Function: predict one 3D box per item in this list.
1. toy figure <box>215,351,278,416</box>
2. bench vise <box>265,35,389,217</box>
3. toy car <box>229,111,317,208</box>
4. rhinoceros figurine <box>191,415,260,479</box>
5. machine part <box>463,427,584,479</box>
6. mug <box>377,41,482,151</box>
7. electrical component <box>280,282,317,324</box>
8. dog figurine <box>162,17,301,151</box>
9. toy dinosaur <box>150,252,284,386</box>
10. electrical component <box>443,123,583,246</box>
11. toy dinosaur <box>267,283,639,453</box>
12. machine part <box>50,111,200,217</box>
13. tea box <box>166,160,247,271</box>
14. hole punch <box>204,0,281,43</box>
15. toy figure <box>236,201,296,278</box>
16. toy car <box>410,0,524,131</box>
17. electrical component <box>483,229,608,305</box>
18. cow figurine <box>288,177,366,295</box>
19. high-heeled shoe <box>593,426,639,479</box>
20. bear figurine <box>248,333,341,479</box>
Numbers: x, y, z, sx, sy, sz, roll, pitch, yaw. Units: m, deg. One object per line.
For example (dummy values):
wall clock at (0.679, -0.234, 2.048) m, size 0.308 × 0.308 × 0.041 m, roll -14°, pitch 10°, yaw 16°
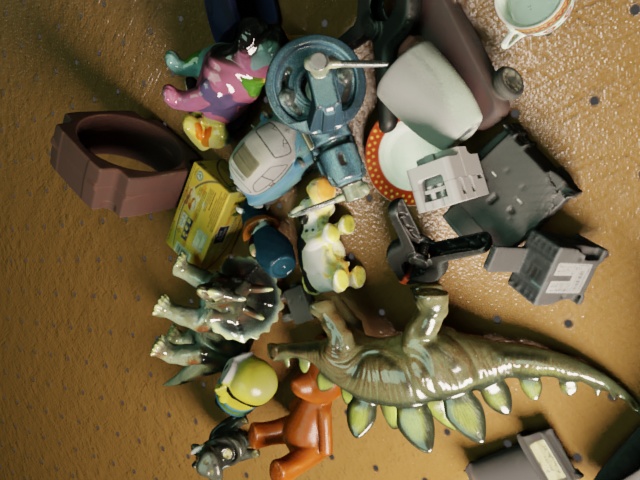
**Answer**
toy figure at (-0.121, 0.237, 0.867) m, size 0.089 × 0.082 × 0.180 m, roll 20°, pitch 144°, yaw -4°
bench vise at (0.005, -0.150, 0.635) m, size 0.129 × 0.240 × 0.223 m, roll -10°, pitch 90°, yaw 0°
toy car at (-0.080, -0.120, 0.784) m, size 0.161 × 0.103 × 0.109 m, roll -39°, pitch 76°, yaw 23°
rhinoceros figurine at (-0.163, 0.346, 0.903) m, size 0.112 × 0.190 × 0.073 m, roll -19°, pitch 86°, yaw -5°
machine part at (0.248, 0.285, 0.677) m, size 0.139 × 0.039 × 0.084 m, roll -38°, pitch 85°, yaw 33°
mug at (0.125, -0.148, 0.606) m, size 0.107 × 0.081 × 0.109 m, roll 52°, pitch 165°, yaw 14°
electrical component at (-0.030, 0.098, 0.850) m, size 0.094 × 0.021 × 0.063 m, roll -23°, pitch 85°, yaw 39°
dog figurine at (-0.111, -0.230, 0.793) m, size 0.219 × 0.191 × 0.108 m, roll -10°, pitch 55°, yaw 14°
toy dinosaur at (-0.173, 0.154, 0.900) m, size 0.192 × 0.131 × 0.404 m, roll 19°, pitch 137°, yaw 3°
electrical component at (0.211, -0.051, 0.623) m, size 0.115 × 0.058 × 0.134 m, roll 52°, pitch 124°, yaw 19°
toy dinosaur at (0.134, 0.155, 0.682) m, size 0.472 × 0.105 × 0.198 m, roll -7°, pitch 92°, yaw 26°
machine part at (-0.326, -0.131, 0.907) m, size 0.201 × 0.201 × 0.087 m, roll 42°, pitch 122°, yaw 22°
tea box at (-0.186, -0.040, 0.907) m, size 0.098 × 0.068 × 0.169 m, roll 42°, pitch 120°, yaw 22°
hole punch at (-0.134, -0.351, 0.797) m, size 0.116 × 0.092 × 0.142 m, roll -11°, pitch 96°, yaw 41°
toy figure at (-0.087, -0.005, 0.823) m, size 0.057 × 0.064 × 0.155 m, roll -53°, pitch 44°, yaw 18°
toy car at (0.162, -0.223, 0.627) m, size 0.089 × 0.053 × 0.202 m, roll -37°, pitch 75°, yaw 56°
electrical component at (0.240, 0.028, 0.579) m, size 0.048 × 0.119 × 0.074 m, roll 50°, pitch 128°, yaw 54°
cow figurine at (-0.001, -0.004, 0.783) m, size 0.098 × 0.068 × 0.167 m, roll -12°, pitch 92°, yaw 43°
high-heeled shoe at (0.330, 0.192, 0.557) m, size 0.145 × 0.086 × 0.248 m, roll -14°, pitch 104°, yaw 26°
bear figurine at (-0.023, 0.250, 0.812) m, size 0.120 × 0.132 × 0.195 m, roll 41°, pitch 129°, yaw 47°
